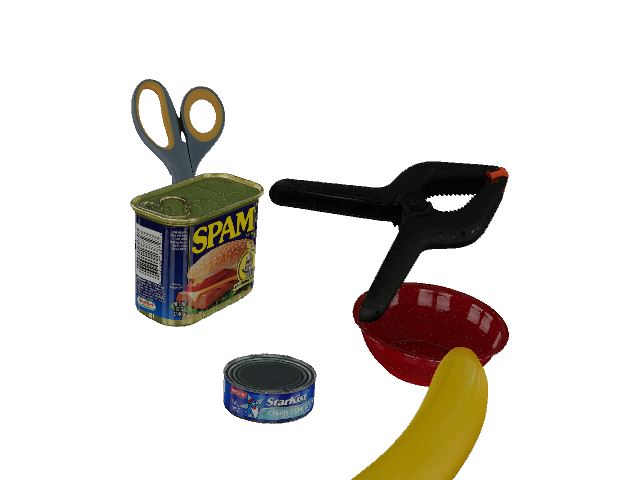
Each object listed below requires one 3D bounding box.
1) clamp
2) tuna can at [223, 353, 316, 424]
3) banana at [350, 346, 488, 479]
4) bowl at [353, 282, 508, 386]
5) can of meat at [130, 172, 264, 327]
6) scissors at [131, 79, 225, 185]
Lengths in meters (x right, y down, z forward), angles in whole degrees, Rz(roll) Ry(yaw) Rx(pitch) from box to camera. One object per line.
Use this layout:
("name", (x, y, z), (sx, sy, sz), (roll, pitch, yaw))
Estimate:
("clamp", (0.080, -0.014, 0.924), (0.209, 0.165, 0.036), (-14, -38, -19))
("tuna can", (-0.047, 0.136, 0.983), (0.086, 0.034, 0.086), (3, 16, -1))
("banana", (0.044, 0.117, 0.585), (0.070, 0.037, 0.197), (18, 40, 40))
("bowl", (0.110, 0.104, 1.106), (0.162, 0.055, 0.162), (6, 26, -3))
("can of meat", (-0.089, 0.006, 0.775), (0.058, 0.084, 0.101), (19, 26, 30))
("scissors", (-0.109, -0.057, 0.973), (0.096, 0.202, 0.016), (-22, -3, -28))
